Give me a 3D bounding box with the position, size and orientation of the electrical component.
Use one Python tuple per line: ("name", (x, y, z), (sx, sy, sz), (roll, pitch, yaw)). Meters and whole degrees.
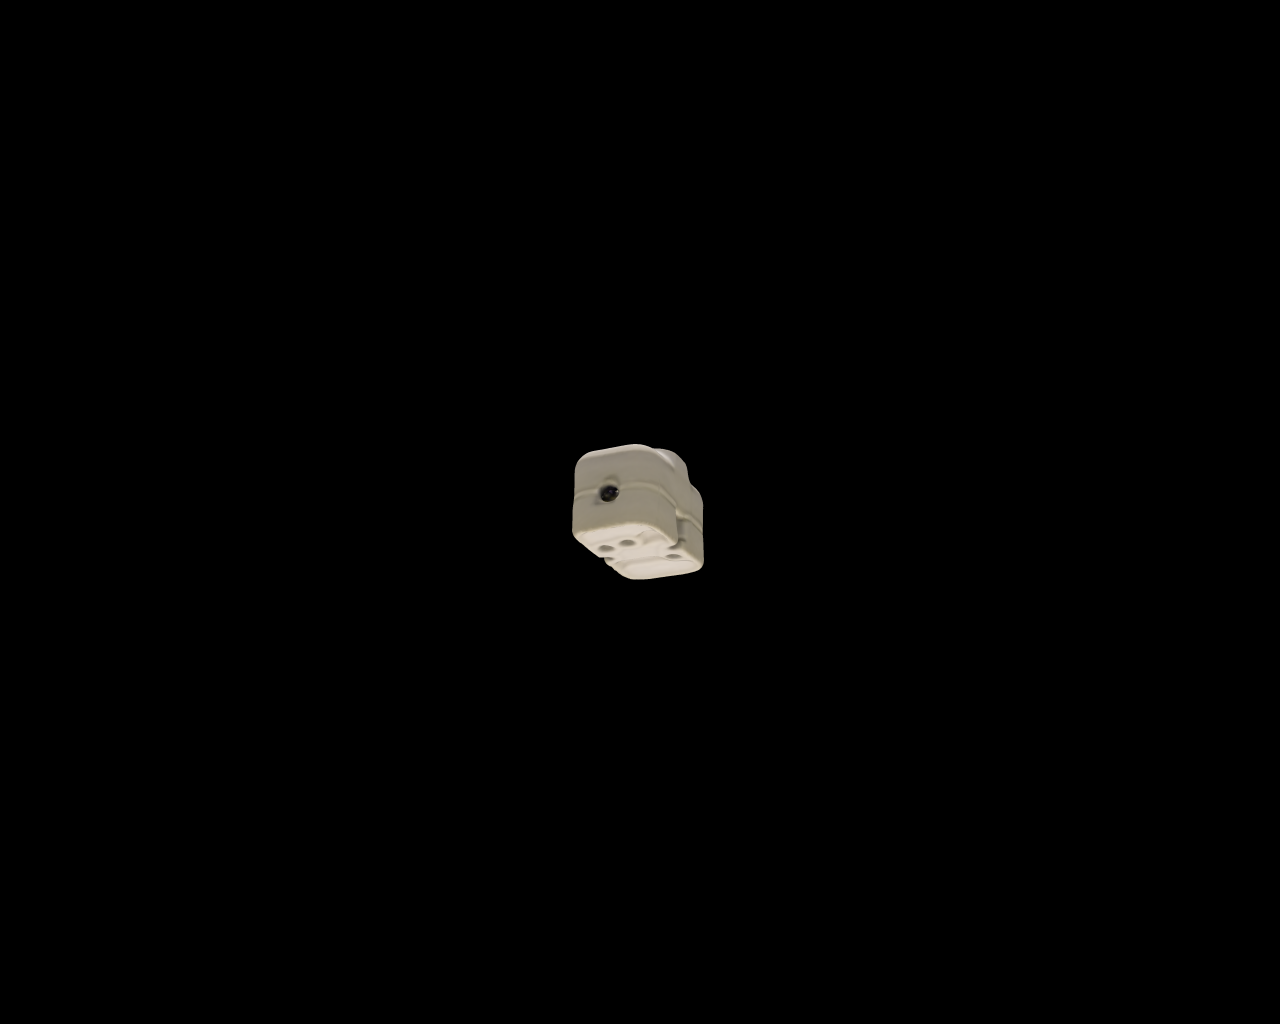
("electrical component", (0.001, -0.003, 0.650), (0.054, 0.059, 0.095), (-9, -24, 22))
